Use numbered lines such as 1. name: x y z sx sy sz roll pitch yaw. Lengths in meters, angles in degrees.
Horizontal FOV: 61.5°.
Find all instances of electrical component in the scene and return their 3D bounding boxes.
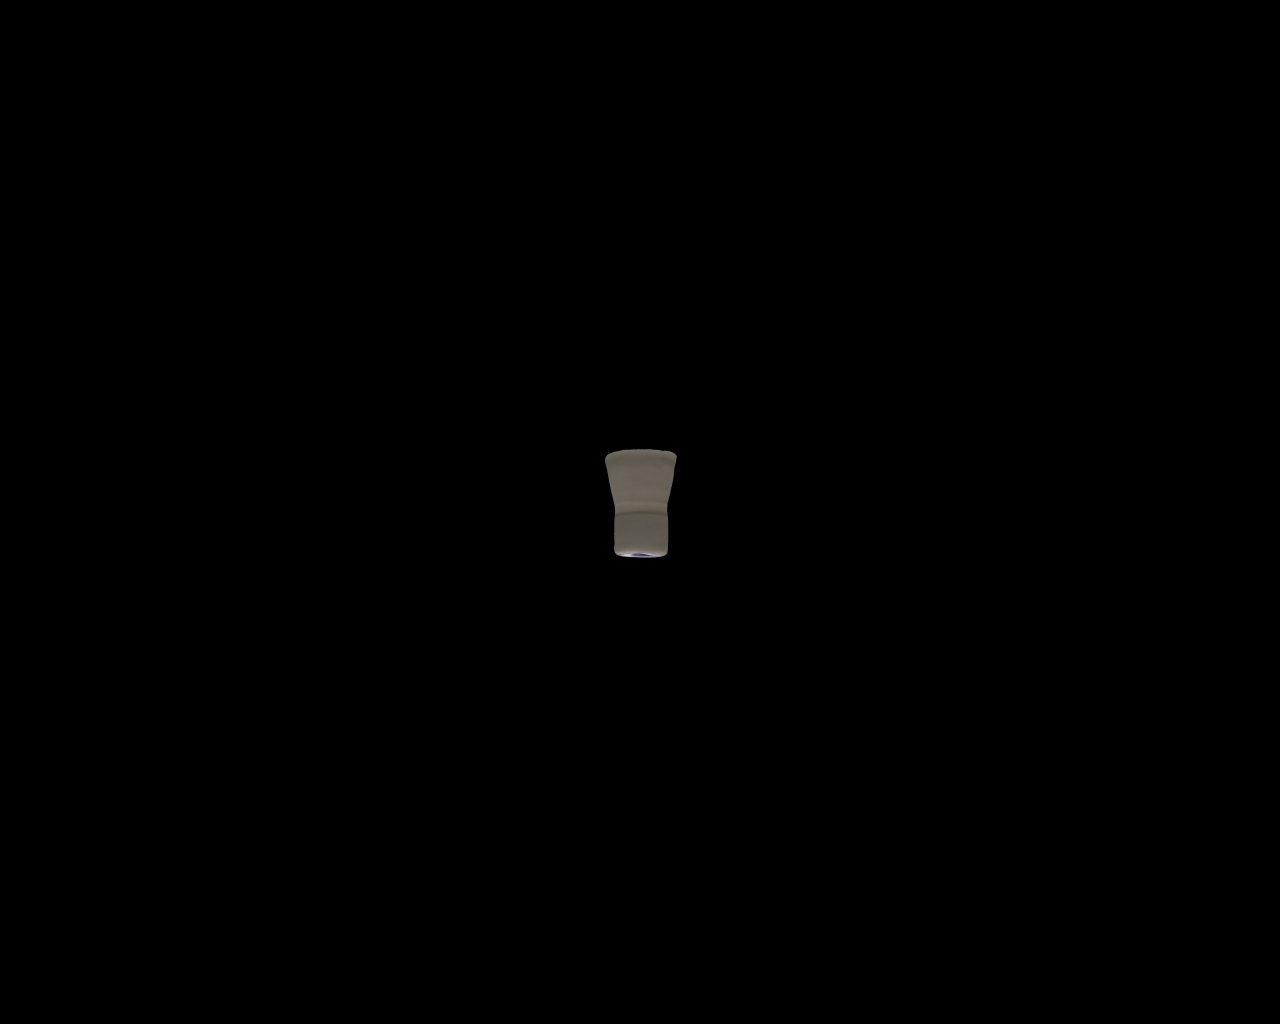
1. electrical component: 0.001 -0.003 0.650 0.044 0.065 0.044 0 -8 0
